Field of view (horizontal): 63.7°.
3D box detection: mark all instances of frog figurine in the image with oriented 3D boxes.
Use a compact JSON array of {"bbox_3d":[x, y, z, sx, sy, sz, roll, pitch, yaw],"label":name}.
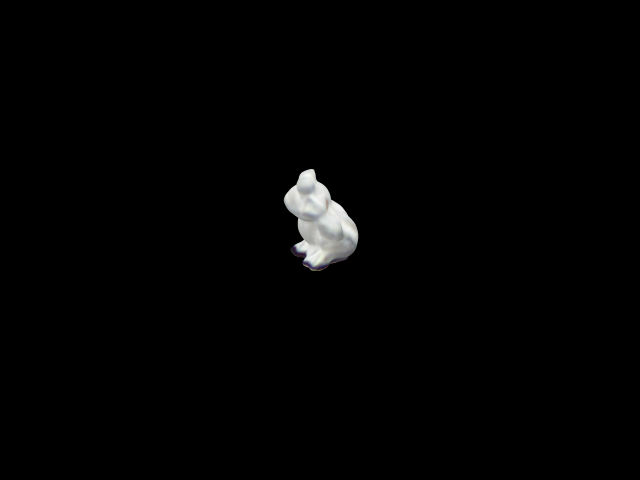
[{"bbox_3d":[0.003,-0.043,0.850,0.123,0.157,0.139,-1,21,-2],"label":"frog figurine"}]
